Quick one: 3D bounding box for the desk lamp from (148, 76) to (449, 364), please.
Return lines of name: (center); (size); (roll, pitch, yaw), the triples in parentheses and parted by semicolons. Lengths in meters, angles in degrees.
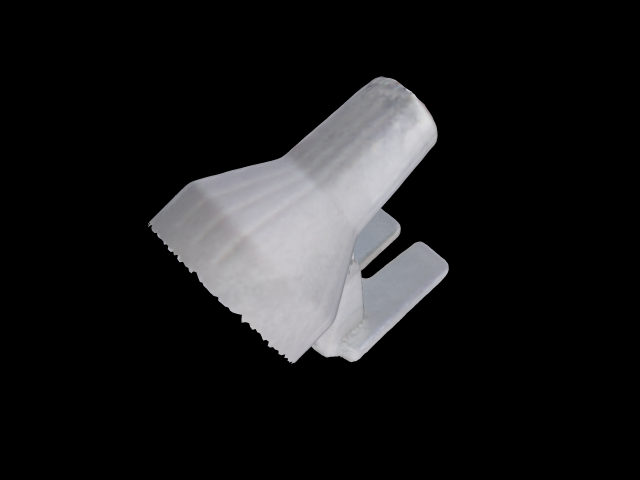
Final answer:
desk lamp: (0.004, 0.001, 0.400); (0.203, 0.214, 0.117); (-39, 65, -22)
